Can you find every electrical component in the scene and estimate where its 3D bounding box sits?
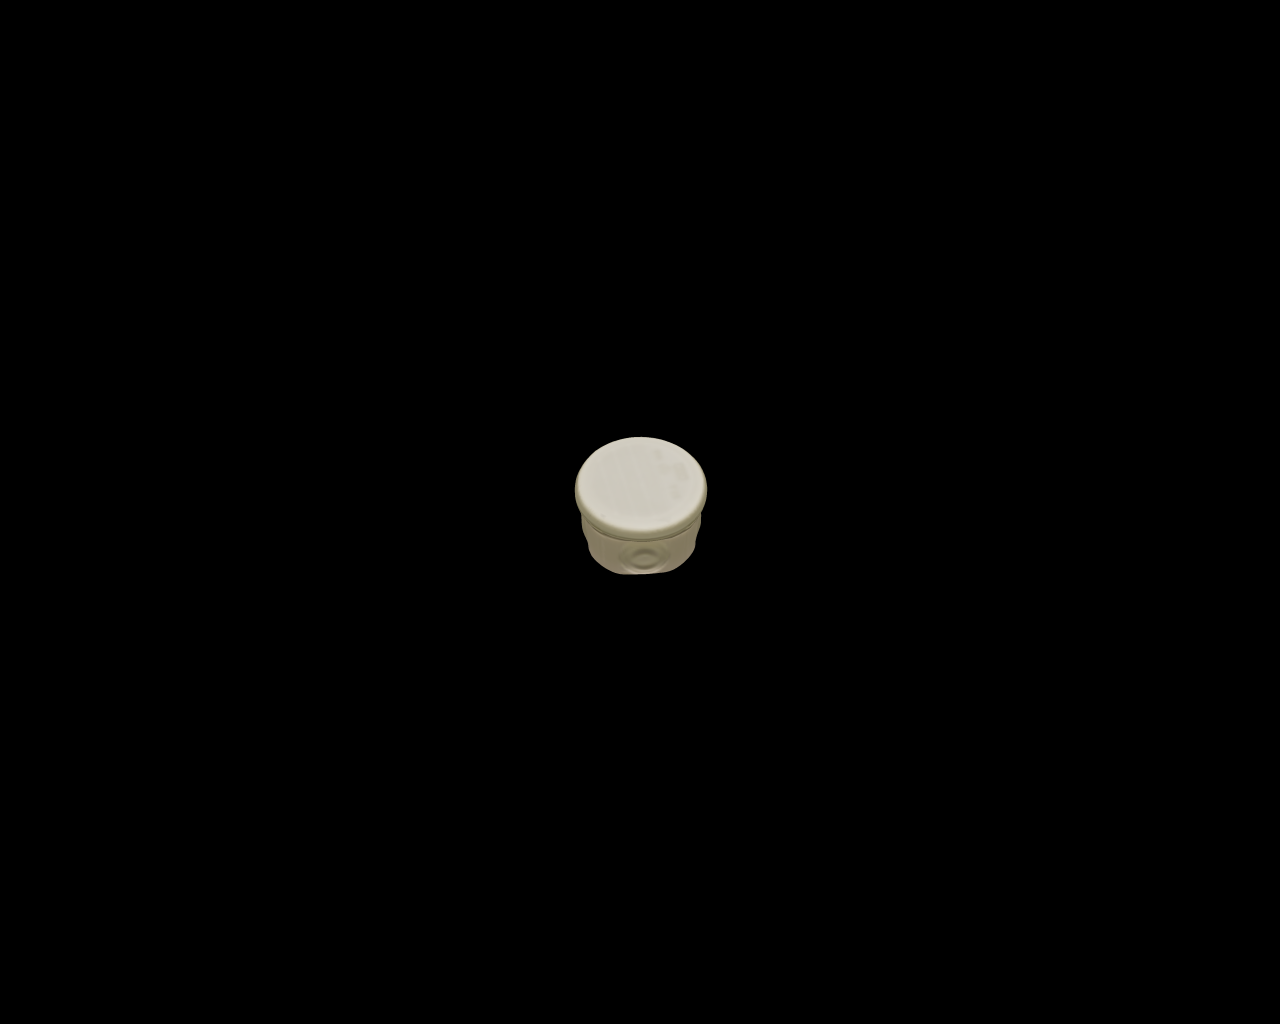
[{"bbox_3d":[0.001,-0.003,0.650,0.080,0.080,0.050,0,-40,0],"label":"electrical component"}]
